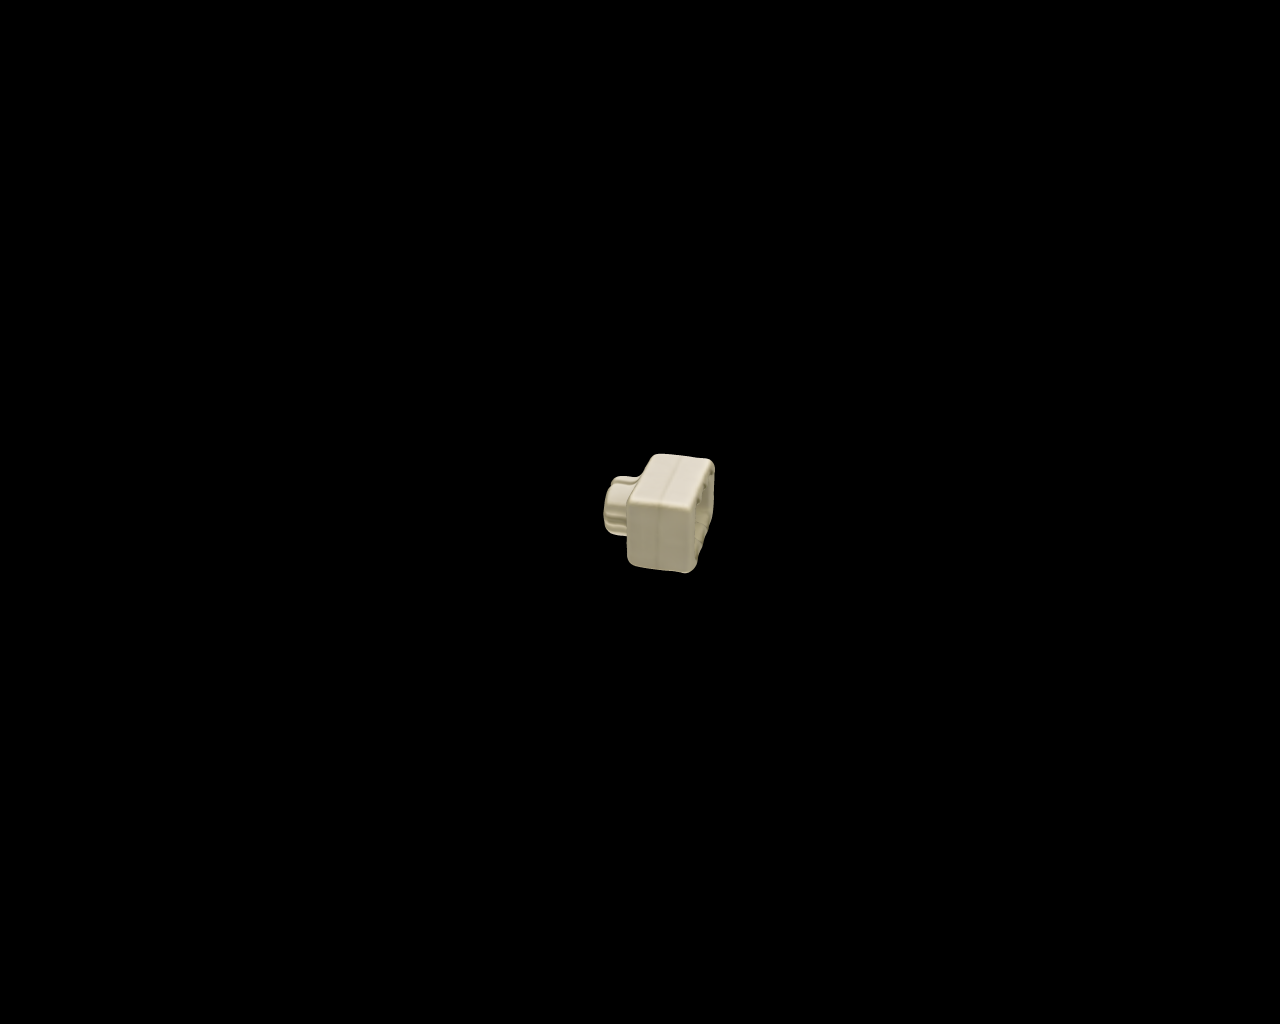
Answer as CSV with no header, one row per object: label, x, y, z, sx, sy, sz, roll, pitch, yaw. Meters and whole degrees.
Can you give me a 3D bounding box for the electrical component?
electrical component,0.001,-0.003,0.650,0.077,0.047,0.066,8,31,13
